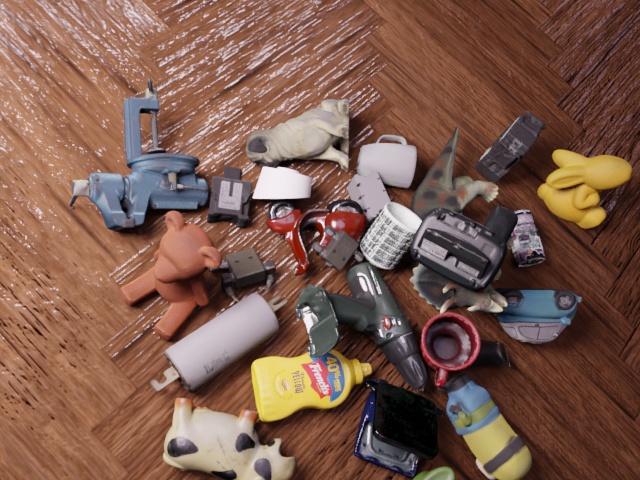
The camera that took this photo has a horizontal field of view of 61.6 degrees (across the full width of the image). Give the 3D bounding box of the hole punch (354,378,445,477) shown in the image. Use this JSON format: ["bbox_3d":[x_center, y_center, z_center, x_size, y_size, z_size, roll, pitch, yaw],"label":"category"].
[{"bbox_3d":[0.121,0.300,0.855,0.142,0.092,0.116,21,37,-2],"label":"hole punch"}]

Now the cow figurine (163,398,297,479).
[{"bbox_3d":[-0.128,0.310,0.776,0.195,0.085,0.127,14,66,-5],"label":"cow figurine"}]

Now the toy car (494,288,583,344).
[{"bbox_3d":[0.387,0.137,0.976,0.162,0.109,0.103,-1,85,-5],"label":"toy car"}]

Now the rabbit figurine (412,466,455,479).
[{"bbox_3d":[0.171,0.417,0.787,0.170,0.121,0.159,21,57,-9],"label":"rabbit figurine"}]

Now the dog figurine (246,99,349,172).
[{"bbox_3d":[-0.039,-0.207,1.022,0.191,0.121,0.172,2,32,4],"label":"dog figurine"}]

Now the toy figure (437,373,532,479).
[{"bbox_3d":[0.268,0.306,0.877,0.082,0.089,0.180,-25,78,-17],"label":"toy figure"}]

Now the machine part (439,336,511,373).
[{"bbox_3d":[0.267,0.199,0.952,0.139,0.039,0.084,6,61,-9],"label":"machine part"}]

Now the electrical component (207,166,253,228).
[{"bbox_3d":[-0.158,-0.085,0.958,0.075,0.047,0.119,11,67,-11],"label":"electrical component"}]

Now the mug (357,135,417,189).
[{"bbox_3d":[0.129,-0.159,1.047,0.107,0.080,0.109,7,70,-4],"label":"mug"}]

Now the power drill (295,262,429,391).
[{"bbox_3d":[0.071,0.141,0.868,0.207,0.086,0.232,1,57,-38],"label":"power drill"}]

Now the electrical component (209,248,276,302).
[{"bbox_3d":[-0.127,0.058,0.909,0.102,0.045,0.078,-21,46,-24],"label":"electrical component"}]

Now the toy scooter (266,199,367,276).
[{"bbox_3d":[-0.002,-0.003,0.948,0.184,0.075,0.135,0,70,-13],"label":"toy scooter"}]

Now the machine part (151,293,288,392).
[{"bbox_3d":[-0.151,0.157,0.839,0.243,0.079,0.079,-32,79,-25],"label":"machine part"}]

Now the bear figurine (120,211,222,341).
[{"bbox_3d":[-0.219,0.054,0.800,0.120,0.196,0.132,44,65,3],"label":"bear figurine"}]

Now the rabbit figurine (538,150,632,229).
[{"bbox_3d":[0.537,-0.123,1.086,0.162,0.173,0.122,27,67,-7],"label":"rabbit figurine"}]

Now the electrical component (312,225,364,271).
[{"bbox_3d":[0.032,0.019,0.914,0.094,0.021,0.063,39,81,-28],"label":"electrical component"}]

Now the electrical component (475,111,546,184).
[{"bbox_3d":[0.379,-0.181,1.089,0.058,0.134,0.115,42,67,5],"label":"electrical component"}]

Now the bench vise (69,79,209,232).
[{"bbox_3d":[-0.298,-0.135,0.892,0.224,0.129,0.240,-2,86,-24],"label":"bench vise"}]

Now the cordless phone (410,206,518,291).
[{"bbox_3d":[0.251,-0.017,0.902,0.147,0.088,0.184,29,53,17],"label":"cordless phone"}]

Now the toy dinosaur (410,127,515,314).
[{"bbox_3d":[0.238,-0.032,1.006,0.192,0.131,0.405,-6,63,-17],"label":"toy dinosaur"}]
